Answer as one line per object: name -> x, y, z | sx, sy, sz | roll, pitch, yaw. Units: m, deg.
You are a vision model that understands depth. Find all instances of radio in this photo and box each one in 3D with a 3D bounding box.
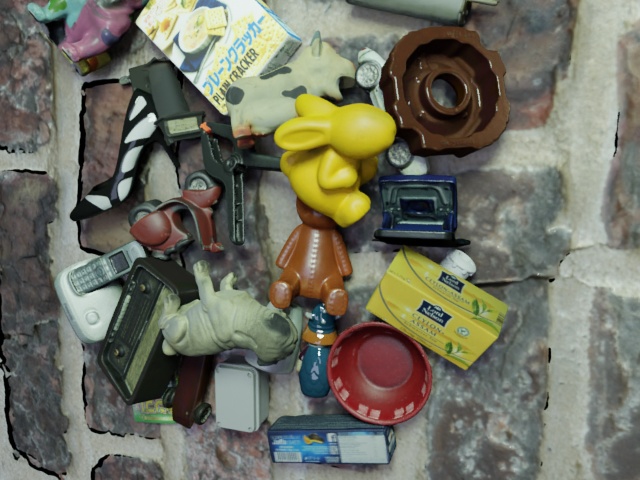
radio -> -0.289, 0.147, 0.911 | 0.131, 0.073, 0.229 | 35, 105, 32

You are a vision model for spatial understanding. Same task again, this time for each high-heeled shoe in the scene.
high-heeled shoe -> -0.353, -0.139, 0.908 | 0.249, 0.086, 0.145 | -29, 106, 4

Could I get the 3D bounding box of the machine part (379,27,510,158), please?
machine part -> 0.162, -0.191, 0.708 | 0.179, 0.056, 0.179 | 1, 85, -13

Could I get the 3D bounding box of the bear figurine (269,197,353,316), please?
bear figurine -> -0.002, -0.004, 0.797 | 0.120, 0.132, 0.195 | 10, 106, 1

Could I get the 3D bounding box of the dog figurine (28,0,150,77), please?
dog figurine -> -0.337, -0.374, 0.873 | 0.219, 0.191, 0.108 | -38, 101, -10

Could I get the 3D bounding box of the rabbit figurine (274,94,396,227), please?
rabbit figurine -> 0.027, -0.123, 0.701 | 0.162, 0.122, 0.173 | 35, 148, -10

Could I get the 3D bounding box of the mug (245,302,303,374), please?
mug -> -0.077, 0.147, 0.873 | 0.110, 0.080, 0.107 | 21, 94, 24

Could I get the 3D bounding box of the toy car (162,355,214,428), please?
toy car -> -0.216, 0.227, 0.939 | 0.089, 0.053, 0.202 | 15, 98, 21

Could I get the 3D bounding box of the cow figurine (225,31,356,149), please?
cow figurine -> -0.042, -0.216, 0.774 | 0.195, 0.085, 0.127 | -15, 88, 2

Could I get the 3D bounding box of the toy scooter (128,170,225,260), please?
toy scooter -> -0.229, -0.021, 0.899 | 0.184, 0.075, 0.135 | -28, 88, 16

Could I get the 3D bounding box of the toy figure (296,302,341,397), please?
toy figure -> -0.003, 0.171, 0.855 | 0.058, 0.064, 0.154 | 13, 99, 55

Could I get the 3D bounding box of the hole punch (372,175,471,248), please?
hole punch -> 0.137, -0.036, 0.751 | 0.142, 0.115, 0.092 | -1, 80, 15

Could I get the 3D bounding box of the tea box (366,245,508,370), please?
tea box -> 0.162, 0.095, 0.759 | 0.170, 0.068, 0.098 | 31, 138, 10

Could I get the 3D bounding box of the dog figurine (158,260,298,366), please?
dog figurine -> -0.139, 0.145, 0.797 | 0.191, 0.121, 0.172 | 39, 104, 34

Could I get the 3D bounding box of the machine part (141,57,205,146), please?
machine part -> -0.239, -0.226, 0.871 | 0.039, 0.084, 0.138 | -14, 98, 60

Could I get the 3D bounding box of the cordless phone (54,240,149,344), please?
cordless phone -> -0.363, 0.088, 0.957 | 0.184, 0.089, 0.146 | -26, 89, 16

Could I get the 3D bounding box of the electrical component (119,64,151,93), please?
electrical component -> -0.298, -0.263, 0.914 | 0.094, 0.021, 0.063 | -6, 96, 19

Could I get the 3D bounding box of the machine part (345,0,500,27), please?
machine part -> 0.122, -0.345, 0.730 | 0.243, 0.079, 0.079 | 18, 103, 17

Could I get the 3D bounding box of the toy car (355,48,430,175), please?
toy car -> 0.103, -0.177, 0.760 | 0.056, 0.073, 0.201 | -21, 90, 17

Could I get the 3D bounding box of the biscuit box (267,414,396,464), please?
biscuit box -> 0.017, 0.319, 0.867 | 0.203, 0.063, 0.059 | -8, 96, 20
